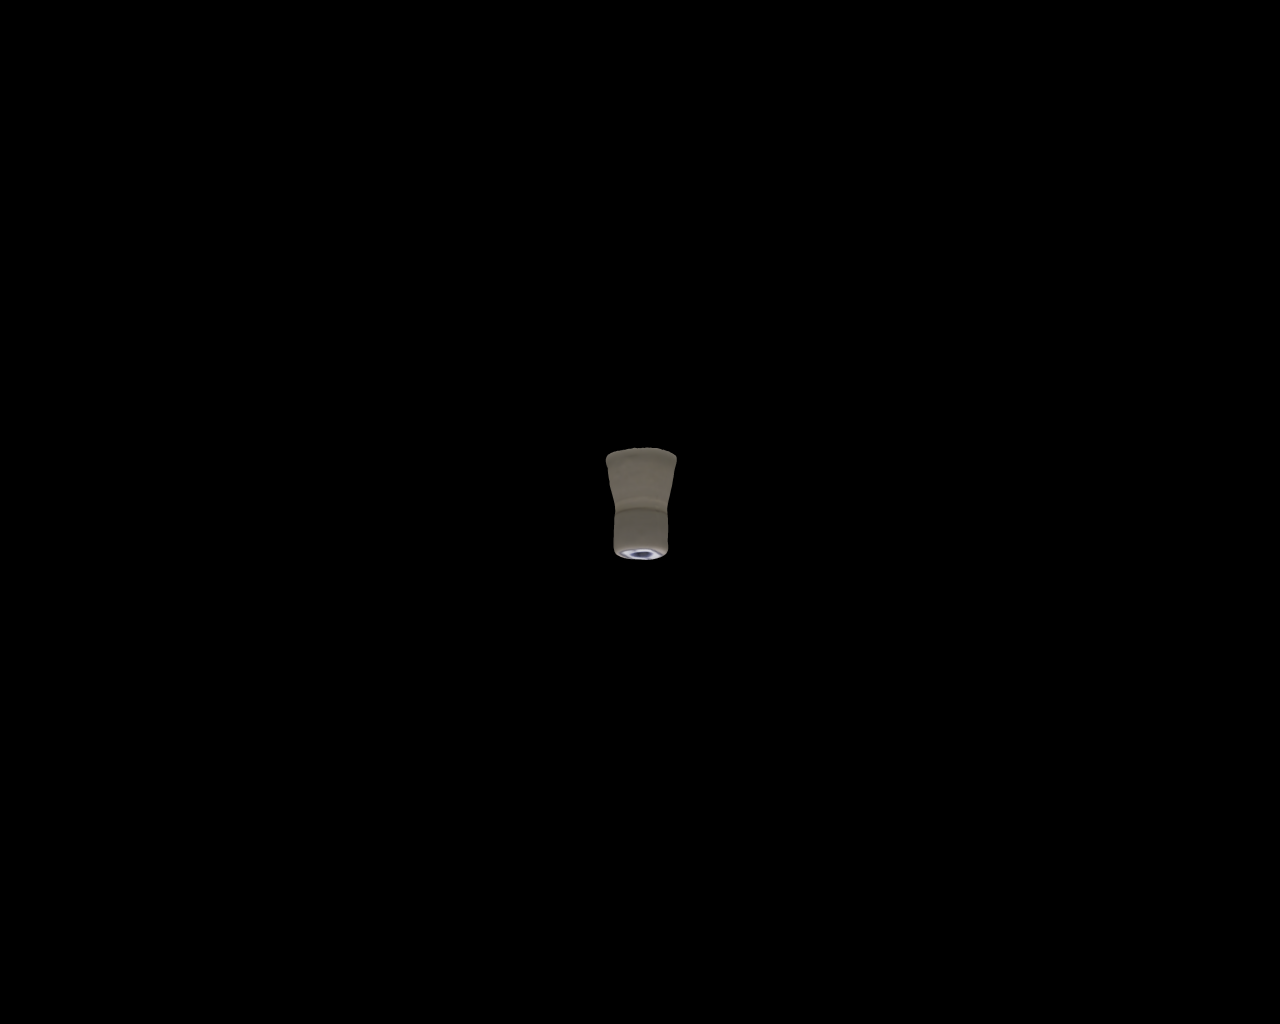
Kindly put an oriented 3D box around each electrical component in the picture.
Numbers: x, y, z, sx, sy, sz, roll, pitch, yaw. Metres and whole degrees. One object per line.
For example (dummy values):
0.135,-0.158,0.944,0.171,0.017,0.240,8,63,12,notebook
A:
0.001,-0.003,0.650,0.044,0.065,0.044,0,-16,0,electrical component
